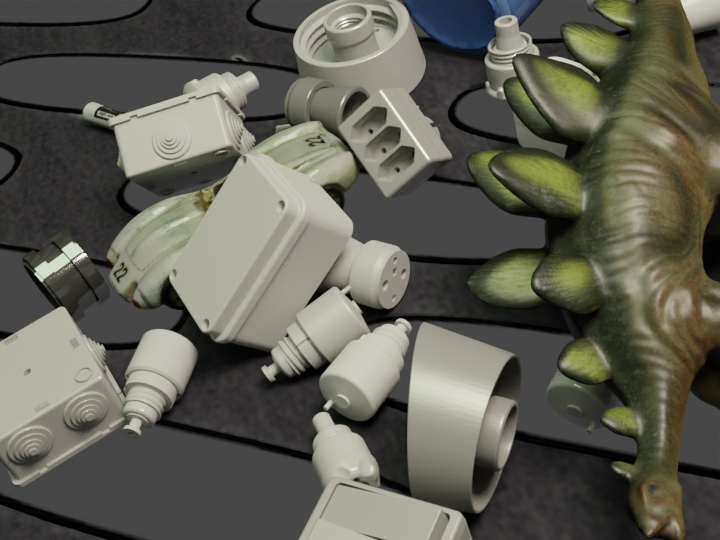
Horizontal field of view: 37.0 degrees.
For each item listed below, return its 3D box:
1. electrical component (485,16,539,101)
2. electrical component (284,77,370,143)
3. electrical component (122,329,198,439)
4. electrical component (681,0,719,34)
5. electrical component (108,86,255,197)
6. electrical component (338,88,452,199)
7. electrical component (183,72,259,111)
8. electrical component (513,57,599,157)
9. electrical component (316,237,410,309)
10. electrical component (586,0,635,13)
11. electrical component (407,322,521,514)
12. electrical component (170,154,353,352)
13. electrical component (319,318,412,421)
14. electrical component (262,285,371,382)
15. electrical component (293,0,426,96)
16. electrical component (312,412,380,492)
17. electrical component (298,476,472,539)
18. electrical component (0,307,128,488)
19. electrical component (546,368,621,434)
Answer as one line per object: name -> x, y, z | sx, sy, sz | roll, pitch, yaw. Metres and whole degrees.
electrical component -> 0.118, -0.166, 0.834 | 0.048, 0.062, 0.048 | -11, 38, 8
electrical component -> -0.025, -0.126, 0.845 | 0.055, 0.045, 0.045 | 17, 55, 32
electrical component -> -0.136, 0.075, 0.707 | 0.040, 0.040, 0.078 | 2, 48, 20
electrical component -> 0.243, -0.197, 0.839 | 0.065, 0.044, 0.044 | -23, 45, 3
electrical component -> -0.135, -0.096, 0.832 | 0.100, 0.100, 0.048 | -17, 82, 5
electrical component -> 0.035, -0.096, 0.799 | 0.047, 0.077, 0.065 | -40, 79, 30
electrical component -> -0.115, -0.147, 0.910 | 0.062, 0.048, 0.048 | -34, 46, -24
electrical component -> 0.158, -0.104, 0.766 | 0.095, 0.059, 0.054 | 29, 62, 37
electrical component -> 0.000, 0.000, 0.730 | 0.055, 0.045, 0.045 | 16, 55, 29
electrical component -> 0.228, -0.250, 0.891 | 0.077, 0.044, 0.079 | -1, 48, 17
electrical component -> 0.052, 0.083, 0.599 | 0.064, 0.099, 0.099 | 12, 53, 21
electrical component -> -0.068, -0.011, 0.717 | 0.113, 0.057, 0.078 | -56, 45, 16
electrical component -> 0.008, 0.059, 0.675 | 0.040, 0.040, 0.078 | 16, 46, 30
electrical component -> -0.030, 0.045, 0.701 | 0.078, 0.040, 0.040 | -37, 46, 0
electrical component -> -0.004, -0.186, 0.897 | 0.108, 0.060, 0.108 | -10, 46, 10
electrical component -> -0.013, 0.109, 0.639 | 0.035, 0.035, 0.061 | -26, 43, -7
electrical component -> 0.006, 0.153, 0.572 | 0.096, 0.061, 0.061 | 11, 52, 27
electrical component -> -0.213, 0.082, 0.721 | 0.100, 0.048, 0.099 | -32, 46, -12
electrical component -> 0.141, 0.057, 0.632 | 0.040, 0.040, 0.078 | 17, 54, 31
